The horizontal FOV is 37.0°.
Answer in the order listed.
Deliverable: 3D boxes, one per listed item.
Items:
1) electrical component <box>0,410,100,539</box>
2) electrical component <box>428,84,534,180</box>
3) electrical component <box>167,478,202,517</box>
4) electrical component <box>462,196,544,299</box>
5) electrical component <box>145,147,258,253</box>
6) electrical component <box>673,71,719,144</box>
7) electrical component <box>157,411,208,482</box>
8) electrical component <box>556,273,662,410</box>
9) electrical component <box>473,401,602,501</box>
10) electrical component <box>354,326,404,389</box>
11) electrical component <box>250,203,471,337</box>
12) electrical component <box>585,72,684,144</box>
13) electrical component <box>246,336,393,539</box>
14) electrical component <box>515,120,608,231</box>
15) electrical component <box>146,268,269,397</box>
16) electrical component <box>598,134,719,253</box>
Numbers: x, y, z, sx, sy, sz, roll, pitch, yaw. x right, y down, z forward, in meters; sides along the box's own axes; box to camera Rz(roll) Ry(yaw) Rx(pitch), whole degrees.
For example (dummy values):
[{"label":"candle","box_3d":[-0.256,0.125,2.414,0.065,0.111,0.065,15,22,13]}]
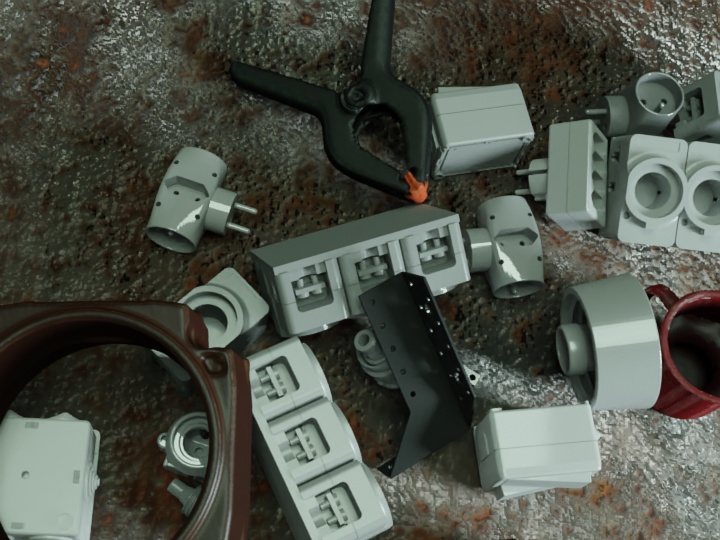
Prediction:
[{"label":"electrical component","box_3d":[-0.240,0.153,0.782,0.100,0.048,0.099,4,68,-6]},{"label":"electrical component","box_3d":[0.093,-0.122,0.932,0.096,0.061,0.061,-9,70,-11]},{"label":"electrical component","box_3d":[-0.116,0.176,0.798,0.061,0.035,0.035,34,68,9]},{"label":"electrical component","box_3d":[0.108,-0.017,0.902,0.079,0.043,0.077,-5,69,-10]},{"label":"electrical component","box_3d":[-0.125,-0.052,0.883,0.079,0.043,0.077,18,67,0]},{"label":"electrical component","box_3d":[0.327,-0.134,0.952,0.089,0.056,0.050,17,63,-34]},{"label":"electrical component","box_3d":[-0.120,0.133,0.803,0.066,0.055,0.048,19,67,0]},{"label":"electrical component","box_3d":[0.190,0.060,0.850,0.060,0.108,0.108,-8,69,-4]},{"label":"electrical component","box_3d":[0.143,0.141,0.833,0.096,0.061,0.061,-3,69,-9]},{"label":"electrical component","box_3d":[0.018,0.064,0.842,0.048,0.062,0.048,-12,64,27]},{"label":"electrical component","box_3d":[0.000,0.000,0.849,0.150,0.089,0.061,-17,104,-14]},{"label":"electrical component","box_3d":[0.233,-0.136,0.948,0.079,0.077,0.044,-3,69,-8]},{"label":"electrical component","box_3d":[-0.038,0.134,0.795,0.062,0.089,0.150,-23,73,-15]},{"label":"electrical component","box_3d":[0.170,-0.079,0.931,0.076,0.047,0.083,-4,72,30]},{"label":"electrical component","box_3d":[-0.119,0.047,0.838,0.089,0.055,0.050,-41,79,-20]},{"label":"electrical component","box_3d":[0.290,-0.062,0.917,0.150,0.061,0.089,6,94,-5]}]
